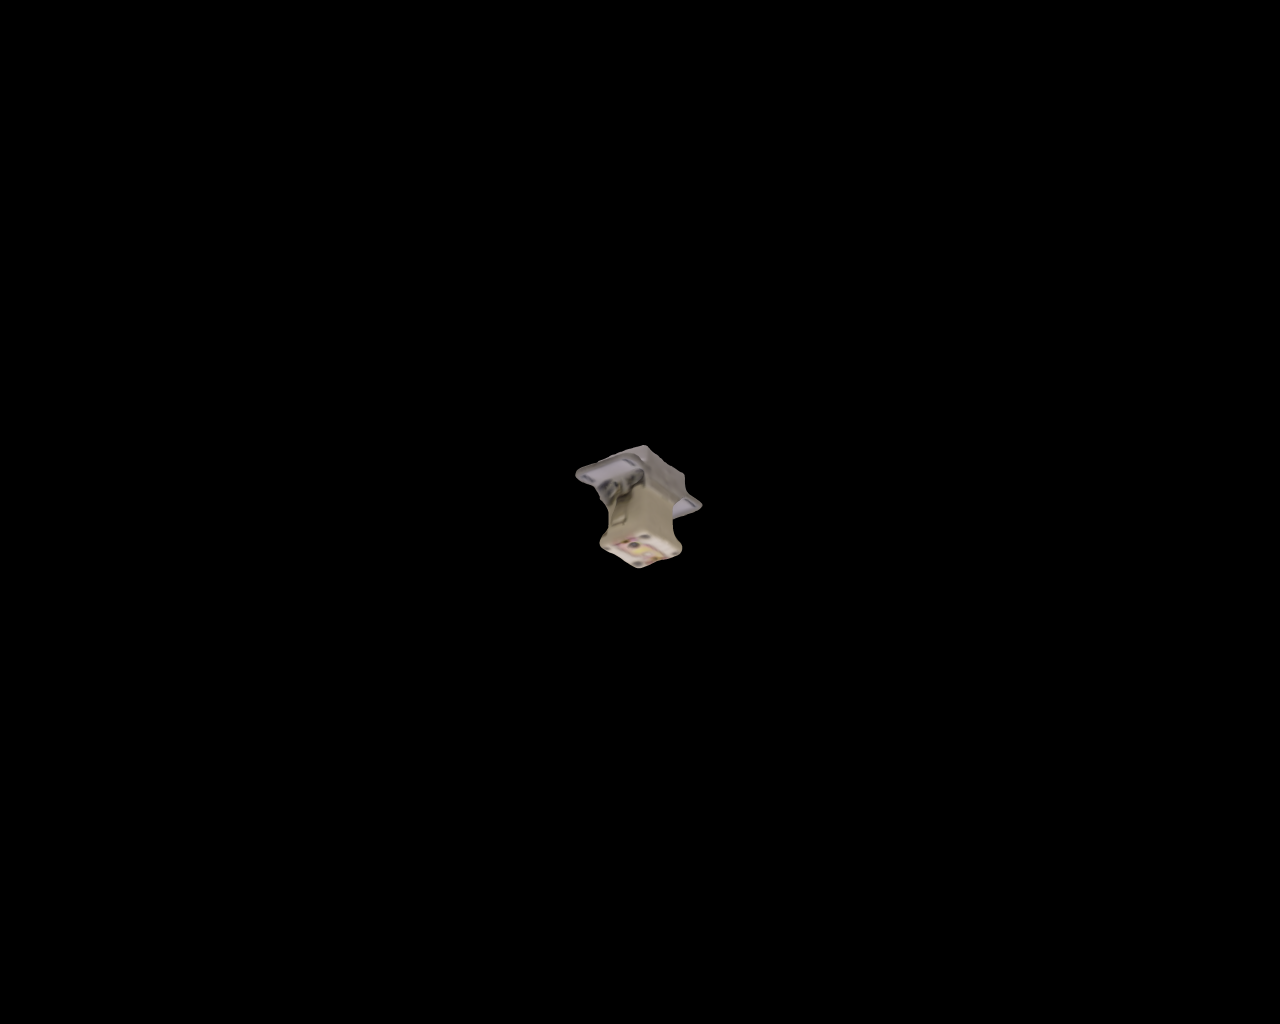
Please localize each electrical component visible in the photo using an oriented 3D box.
[{"bbox_3d":[0.001,-0.003,0.650,0.042,0.064,0.081,-19,-34,31],"label":"electrical component"}]
